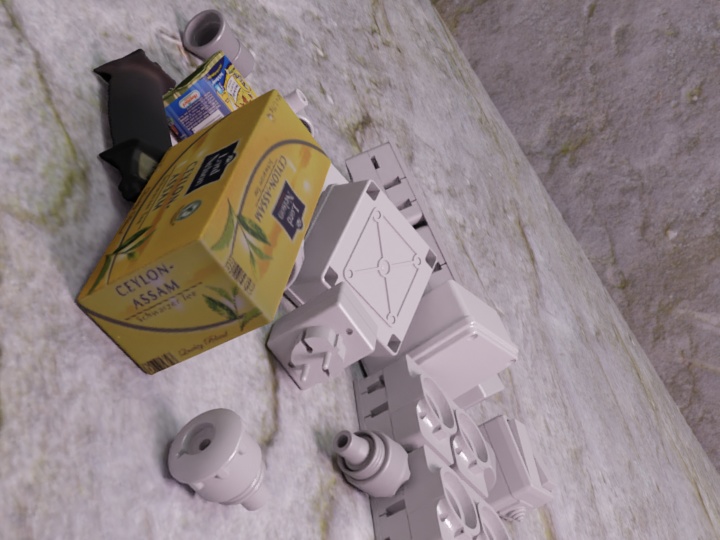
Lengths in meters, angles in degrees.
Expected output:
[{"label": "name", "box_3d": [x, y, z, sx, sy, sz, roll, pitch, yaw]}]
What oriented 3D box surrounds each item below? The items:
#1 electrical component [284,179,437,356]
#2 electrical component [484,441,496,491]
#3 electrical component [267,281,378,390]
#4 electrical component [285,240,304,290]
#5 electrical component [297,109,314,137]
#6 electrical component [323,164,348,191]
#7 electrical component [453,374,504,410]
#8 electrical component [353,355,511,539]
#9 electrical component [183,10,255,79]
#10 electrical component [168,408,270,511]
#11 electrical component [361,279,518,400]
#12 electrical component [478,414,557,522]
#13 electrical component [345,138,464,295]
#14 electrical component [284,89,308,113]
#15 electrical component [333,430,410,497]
[{"label": "electrical component", "box_3d": [0.000, 0.000, 0.887, 0.108, 0.056, 0.108, 47, 54, -33]}, {"label": "electrical component", "box_3d": [0.105, 0.174, 0.993, 0.040, 0.040, 0.078, 54, 18, -16]}, {"label": "electrical component", "box_3d": [-0.029, 0.056, 0.774, 0.047, 0.066, 0.076, 54, 18, -17]}, {"label": "electrical component", "box_3d": [-0.073, -0.017, 0.790, 0.078, 0.058, 0.057, 48, 18, -31]}, {"label": "electrical component", "box_3d": [-0.067, -0.141, 1.046, 0.040, 0.040, 0.046, 49, 14, -30]}, {"label": "electrical component", "box_3d": [-0.038, -0.055, 0.962, 0.099, 0.048, 0.099, 46, 22, -36]}, {"label": "electrical component", "box_3d": [0.100, 0.102, 1.088, 0.075, 0.047, 0.083, 61, 18, 10]}, {"label": "electrical component", "box_3d": [0.058, 0.167, 0.841, 0.105, 0.060, 0.186, 47, 21, -35]}, {"label": "electrical component", "box_3d": [-0.125, -0.200, 0.978, 0.065, 0.044, 0.044, 42, 23, -55]}, {"label": "electrical component", "box_3d": [-0.073, 0.111, 0.599, 0.062, 0.048, 0.048, 55, 16, -37]}, {"label": "electrical component", "box_3d": [0.068, 0.070, 0.950, 0.109, 0.109, 0.056, 32, 29, -56]}, {"label": "electrical component", "box_3d": [0.146, 0.195, 1.037, 0.062, 0.061, 0.096, 36, 29, -52]}, {"label": "electrical component", "box_3d": [0.044, -0.019, 1.056, 0.105, 0.060, 0.186, 72, -5, -68]}, {"label": "electrical component", "box_3d": [-0.077, -0.140, 0.974, 0.043, 0.062, 0.043, 51, 19, -25]}, {"label": "electrical component", "box_3d": [0.005, 0.135, 0.775, 0.062, 0.043, 0.043, 41, 24, -41]}]
